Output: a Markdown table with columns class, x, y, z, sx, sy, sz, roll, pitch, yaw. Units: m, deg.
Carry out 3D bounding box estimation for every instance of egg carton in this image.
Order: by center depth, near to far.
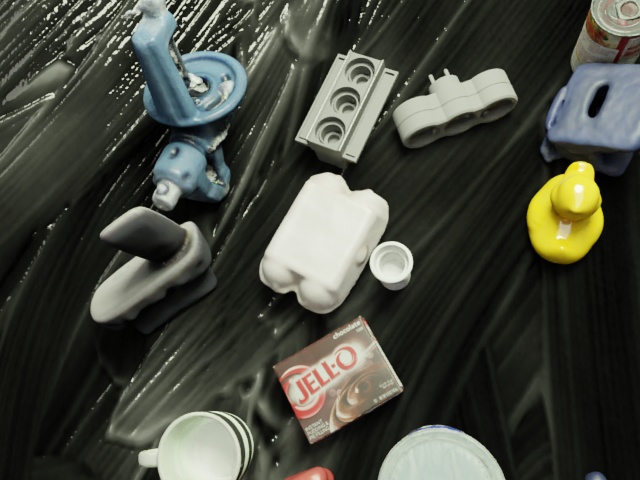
| class | x | y | z | sx | sy | sz | roll | pitch | yaw |
| --- | --- | --- | --- | --- | --- | --- | --- | --- | --- |
| egg carton | 0.006 | 0.002 | 0.638 | 0.107 | 0.069 | 0.150 | 26 | 80 | 17 |

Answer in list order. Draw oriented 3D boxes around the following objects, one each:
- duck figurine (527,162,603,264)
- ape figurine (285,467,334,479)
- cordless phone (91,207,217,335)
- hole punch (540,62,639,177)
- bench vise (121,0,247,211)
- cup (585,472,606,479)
| class | x | y | z | sx | sy | sz | roll | pitch | yaw |
| --- | --- | --- | --- | --- | --- | --- | --- | --- | --- |
| duck figurine | 0.258 | -0.031 | 0.591 | 0.077 | 0.086 | 0.104 | 14 | 77 | 15 |
| ape figurine | -0.014 | 0.260 | 0.554 | 0.076 | 0.092 | 0.078 | 21 | 79 | 16 |
| cordless phone | -0.201 | 0.026 | 0.609 | 0.147 | 0.185 | 0.094 | -39 | 70 | -2 |
| hole punch | 0.300 | -0.134 | 0.611 | 0.101 | 0.091 | 0.109 | 23 | 79 | 16 |
| bench vise | -0.143 | -0.145 | 0.631 | 0.121 | 0.220 | 0.207 | -8 | 72 | 9 |
| cup | 0.250 | 0.262 | 0.501 | 0.091 | 0.095 | 0.117 | -16 | 71 | 6 |
